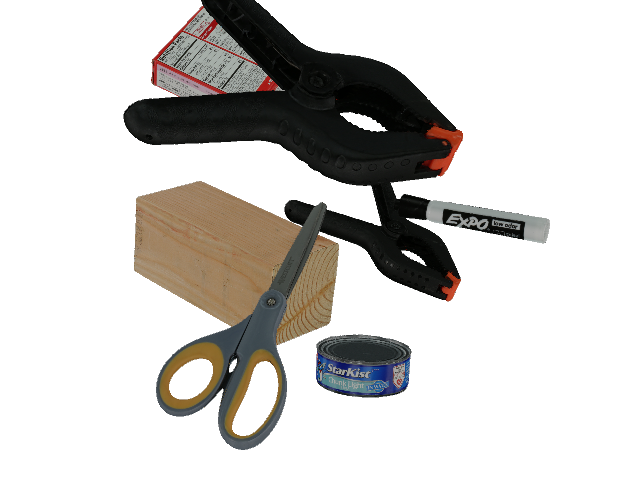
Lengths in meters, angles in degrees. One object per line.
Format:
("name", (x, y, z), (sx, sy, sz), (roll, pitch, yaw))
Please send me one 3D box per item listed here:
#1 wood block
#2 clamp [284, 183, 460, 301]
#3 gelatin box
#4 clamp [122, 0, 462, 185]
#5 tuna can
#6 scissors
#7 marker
("wood block", (-0.089, 0.019, 1.079), (0.206, 0.090, 0.090), (25, 29, 38))
("clamp", (0.070, -0.003, 1.220), (0.164, 0.036, 0.210), (-18, 51, -36))
("gelatin box", (-0.070, -0.129, 0.797), (0.089, 0.073, 0.030), (25, -35, 10))
("clamp", (-0.014, -0.068, 0.559), (0.171, 0.120, 0.039), (26, -29, 8))
("tuna can", (0.038, 0.113, 0.963), (0.086, 0.034, 0.086), (3, 11, -1))
("scissors", (-0.054, 0.051, 0.736), (0.096, 0.201, 0.016), (2, -38, 8))
("marker", (0.114, -0.018, 0.817), (0.121, 0.020, 0.020), (11, 4, 23))
